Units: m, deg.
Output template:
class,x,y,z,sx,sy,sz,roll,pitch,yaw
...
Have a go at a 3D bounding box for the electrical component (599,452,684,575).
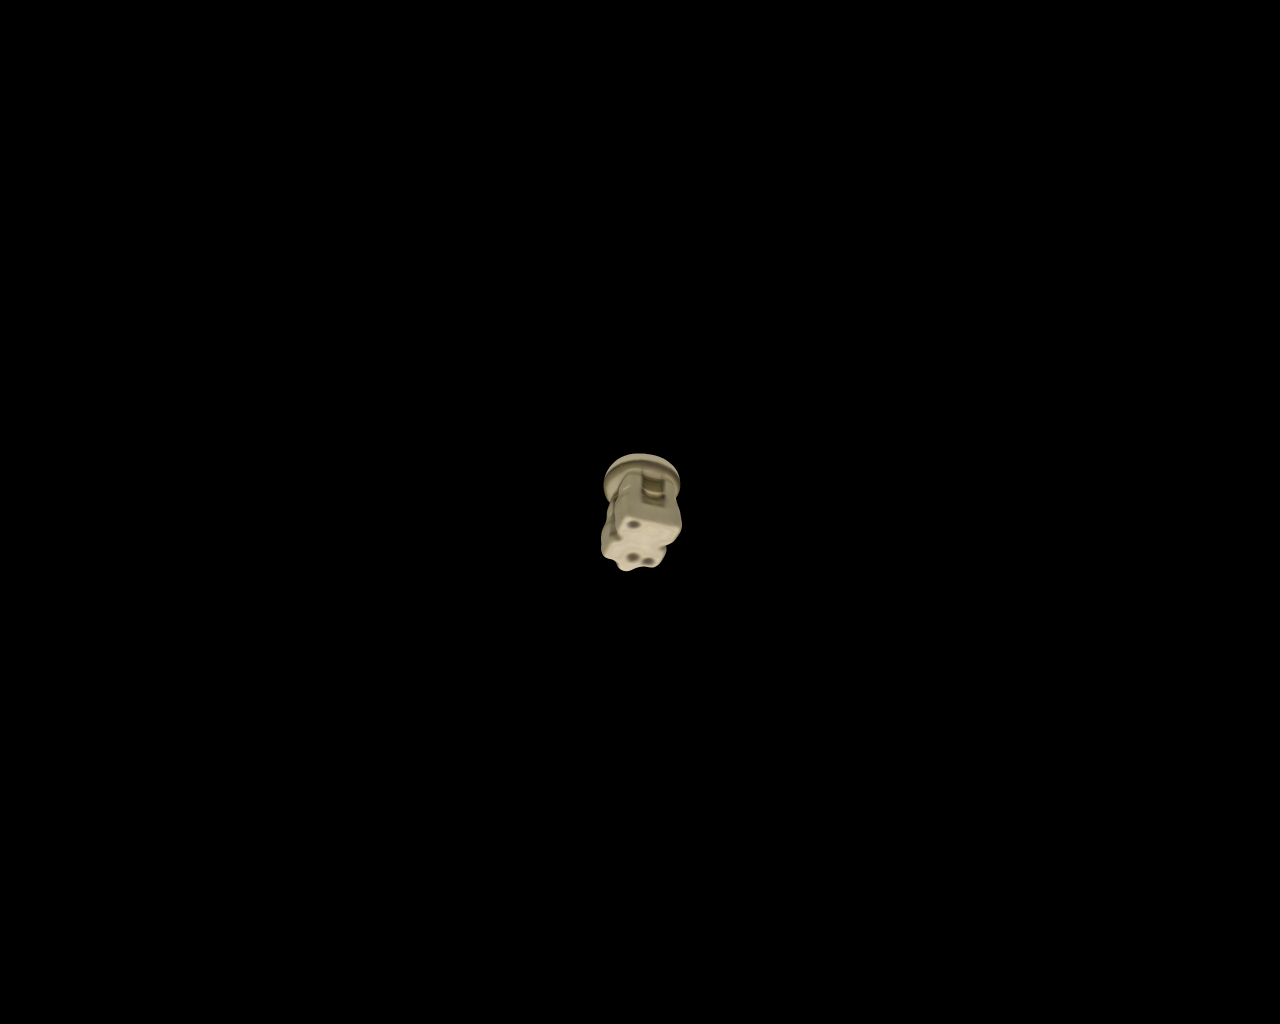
class,x,y,z,sx,sy,sz,roll,pitch,yaw
electrical component,0.001,-0.003,0.650,0.048,0.055,0.066,14,-42,-16
